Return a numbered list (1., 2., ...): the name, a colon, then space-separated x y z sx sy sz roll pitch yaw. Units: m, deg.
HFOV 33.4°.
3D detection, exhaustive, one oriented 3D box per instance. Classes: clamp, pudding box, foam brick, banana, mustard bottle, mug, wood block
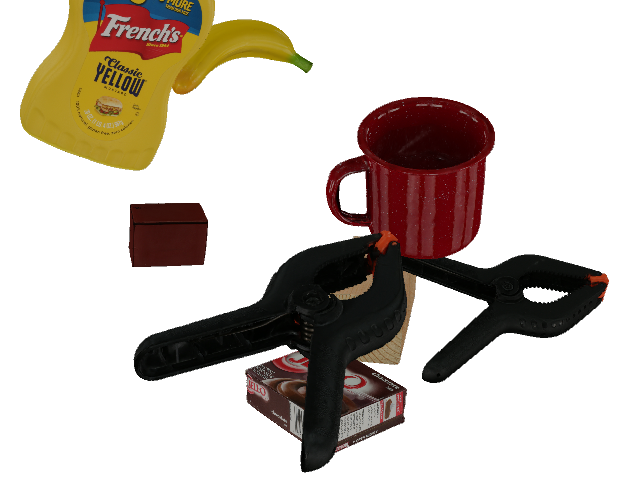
1. clamp: 0.171 0.063 1.002 0.210 0.164 0.036 -1 -44 -4
2. pudding box: 0.004 0.132 0.909 0.089 0.039 0.114 -18 30 -35
3. foam brick: -0.162 -0.007 1.127 0.078 0.051 0.053 -1 24 -14
4. banana: -0.086 -0.184 1.040 0.070 0.037 0.197 43 38 21
5. mustard bottle: -0.125 -0.146 0.718 0.096 0.192 0.058 19 20 -25
6. clamp: 0.000 0.052 0.573 0.120 0.039 0.171 36 51 28
7. mug: 0.061 -0.039 0.742 0.117 0.081 0.093 -13 40 -11
8. wood block: 0.070 0.072 1.371 0.091 0.090 0.206 4 21 9
